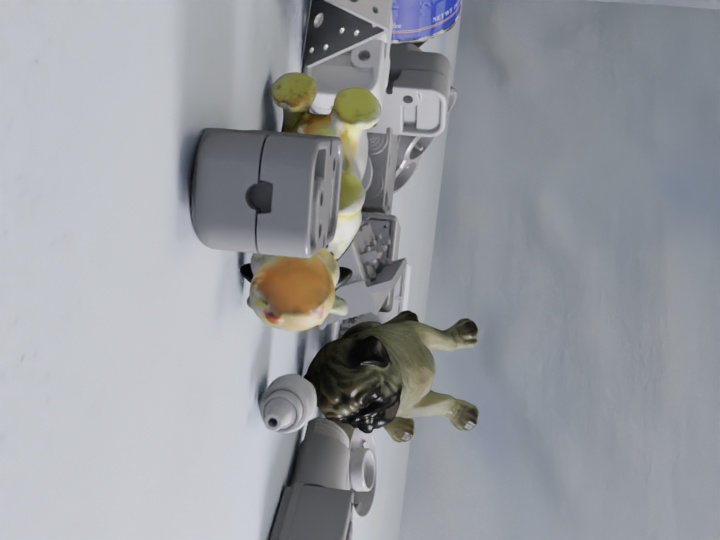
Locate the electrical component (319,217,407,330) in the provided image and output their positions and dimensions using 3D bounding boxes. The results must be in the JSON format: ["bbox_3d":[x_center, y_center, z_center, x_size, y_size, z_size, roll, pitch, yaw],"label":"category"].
[{"bbox_3d":[-0.010,-0.001,0.838,0.121,0.079,0.063,-50,123,-79],"label":"electrical component"}]

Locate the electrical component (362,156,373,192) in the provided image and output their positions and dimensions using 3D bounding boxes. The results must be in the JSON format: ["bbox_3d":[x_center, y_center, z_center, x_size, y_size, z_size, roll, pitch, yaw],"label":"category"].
[{"bbox_3d":[-0.018,-0.073,0.799,0.055,0.048,0.066,-16,111,-75],"label":"electrical component"}]

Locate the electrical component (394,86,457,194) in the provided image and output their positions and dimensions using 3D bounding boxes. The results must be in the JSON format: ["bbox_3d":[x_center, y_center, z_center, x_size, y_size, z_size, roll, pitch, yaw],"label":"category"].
[{"bbox_3d":[0.038,-0.153,1.124,0.052,0.074,0.138,-27,153,-52],"label":"electrical component"}]

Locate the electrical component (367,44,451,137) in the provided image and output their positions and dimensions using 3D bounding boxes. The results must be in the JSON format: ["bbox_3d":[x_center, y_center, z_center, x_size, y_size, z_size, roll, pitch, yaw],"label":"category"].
[{"bbox_3d":[0.029,-0.155,0.915,0.053,0.095,0.059,88,10,-50],"label":"electrical component"}]

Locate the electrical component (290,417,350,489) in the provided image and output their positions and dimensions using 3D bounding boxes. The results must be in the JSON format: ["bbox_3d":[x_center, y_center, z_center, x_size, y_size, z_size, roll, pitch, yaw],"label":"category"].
[{"bbox_3d":[-0.031,0.158,0.888,0.081,0.043,0.043,-78,171,-48],"label":"electrical component"}]

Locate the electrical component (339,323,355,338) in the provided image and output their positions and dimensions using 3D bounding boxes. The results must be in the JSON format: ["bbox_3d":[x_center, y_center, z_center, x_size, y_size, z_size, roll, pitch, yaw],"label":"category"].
[{"bbox_3d":[0.005,0.106,1.108,0.050,0.056,0.089,-75,168,-57],"label":"electrical component"}]

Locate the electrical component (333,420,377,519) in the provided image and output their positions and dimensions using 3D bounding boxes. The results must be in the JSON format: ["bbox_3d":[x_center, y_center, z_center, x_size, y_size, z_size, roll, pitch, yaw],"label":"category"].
[{"bbox_3d":[-0.021,0.190,1.020,0.099,0.064,0.099,-3,90,-72],"label":"electrical component"}]

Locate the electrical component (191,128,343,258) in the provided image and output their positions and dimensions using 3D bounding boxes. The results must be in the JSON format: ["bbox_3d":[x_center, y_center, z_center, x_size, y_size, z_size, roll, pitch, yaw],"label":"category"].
[{"bbox_3d":[-0.045,-0.039,0.515,0.095,0.059,0.053,-49,144,-80],"label":"electrical component"}]

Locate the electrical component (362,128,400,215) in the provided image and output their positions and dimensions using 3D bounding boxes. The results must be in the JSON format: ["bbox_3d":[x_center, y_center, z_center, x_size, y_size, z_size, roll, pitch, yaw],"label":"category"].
[{"bbox_3d":[0.007,-0.094,0.986,0.100,0.048,0.099,29,67,-83],"label":"electrical component"}]

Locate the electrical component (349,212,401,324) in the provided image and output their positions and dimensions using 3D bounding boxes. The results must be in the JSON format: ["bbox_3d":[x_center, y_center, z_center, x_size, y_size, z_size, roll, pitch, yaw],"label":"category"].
[{"bbox_3d":[0.000,0.000,0.945,0.061,0.062,0.096,52,44,-81],"label":"electrical component"}]

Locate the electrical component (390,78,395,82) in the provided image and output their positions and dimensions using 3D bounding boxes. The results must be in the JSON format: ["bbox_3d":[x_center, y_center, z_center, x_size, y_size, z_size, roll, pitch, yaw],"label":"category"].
[{"bbox_3d":[0.035,-0.165,1.020,0.138,0.074,0.052,88,7,-75],"label":"electrical component"}]

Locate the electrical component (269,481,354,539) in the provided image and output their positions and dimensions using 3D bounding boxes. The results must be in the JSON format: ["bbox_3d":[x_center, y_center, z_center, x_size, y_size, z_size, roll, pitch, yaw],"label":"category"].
[{"bbox_3d":[-0.039,0.239,0.822,0.108,0.056,0.108,-75,168,-58],"label":"electrical component"}]

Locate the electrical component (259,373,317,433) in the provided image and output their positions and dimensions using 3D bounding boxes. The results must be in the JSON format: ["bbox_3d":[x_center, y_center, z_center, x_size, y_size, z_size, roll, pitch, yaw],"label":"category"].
[{"bbox_3d":[-0.050,0.090,0.701,0.061,0.035,0.035,-45,140,-76],"label":"electrical component"}]

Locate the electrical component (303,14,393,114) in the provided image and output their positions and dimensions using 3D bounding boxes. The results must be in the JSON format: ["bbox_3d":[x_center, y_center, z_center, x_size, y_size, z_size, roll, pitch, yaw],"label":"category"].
[{"bbox_3d":[-0.007,-0.156,0.778,0.059,0.054,0.095,75,22,-73],"label":"electrical component"}]

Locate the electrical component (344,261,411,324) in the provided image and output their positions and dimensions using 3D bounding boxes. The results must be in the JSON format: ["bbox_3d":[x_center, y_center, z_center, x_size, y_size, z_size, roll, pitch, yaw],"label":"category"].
[{"bbox_3d":[0.019,0.037,1.147,0.061,0.062,0.096,39,56,-82],"label":"electrical component"}]
